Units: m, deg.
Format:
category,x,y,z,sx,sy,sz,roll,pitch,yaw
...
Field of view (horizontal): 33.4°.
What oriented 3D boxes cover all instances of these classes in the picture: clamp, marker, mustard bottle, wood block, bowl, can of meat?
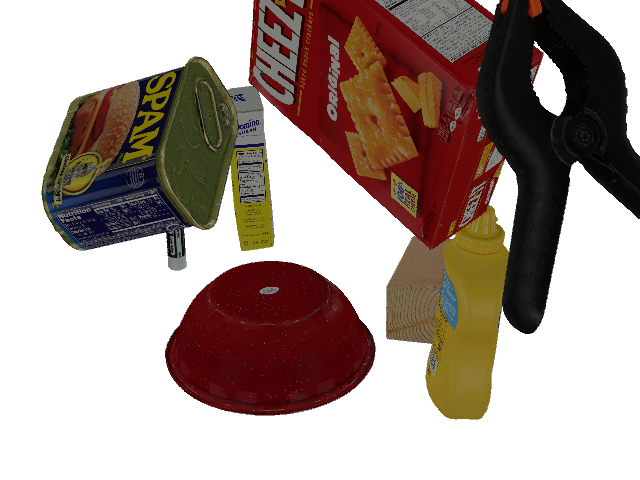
category,x,y,z,sx,sy,sz,roll,pitch,yaw
clamp,0.117,-0.041,0.533,0.120,0.171,0.039,-29,3,-21
marker,-0.147,-0.026,1.075,0.020,0.121,0.020,0,29,0
mustard bottle,0.130,0.056,0.935,0.058,0.192,0.096,2,30,-2
wood block,0.164,0.072,1.624,0.091,0.090,0.206,5,22,14
bowl,-0.038,0.061,0.808,0.162,0.055,0.162,0,29,0
can of meat,-0.101,-0.047,0.598,0.084,0.102,0.057,-12,-44,23

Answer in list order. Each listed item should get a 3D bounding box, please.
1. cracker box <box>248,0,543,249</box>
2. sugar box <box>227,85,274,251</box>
category,x,y,z,sx,sy,sz,roll,pitch,yaw
cracker box,0.040,-0.121,0.763,0.072,0.214,0.164,-34,-26,-28
sugar box,-0.085,-0.086,1.270,0.048,0.176,0.093,-8,26,-4
